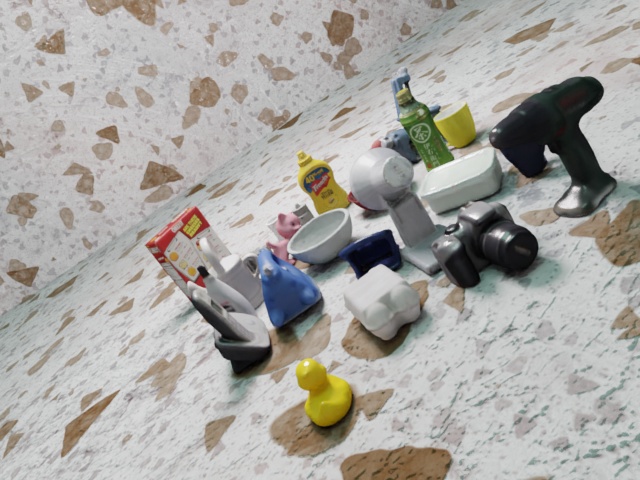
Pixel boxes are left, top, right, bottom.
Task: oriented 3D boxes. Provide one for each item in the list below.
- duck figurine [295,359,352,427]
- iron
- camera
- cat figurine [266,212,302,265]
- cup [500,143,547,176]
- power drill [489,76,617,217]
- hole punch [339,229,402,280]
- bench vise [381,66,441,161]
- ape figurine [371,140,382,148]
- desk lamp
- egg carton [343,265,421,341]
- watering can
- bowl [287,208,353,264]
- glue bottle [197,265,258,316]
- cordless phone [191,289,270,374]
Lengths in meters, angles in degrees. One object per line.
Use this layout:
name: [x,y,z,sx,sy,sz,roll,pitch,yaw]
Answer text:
duck figurine: [-0.003,0.218,0.852,0.077,0.086,0.104,-33,21,4]
iron: [-0.091,0.076,1.210,0.118,0.142,0.258,-34,21,-1]
camera: [0.264,0.003,0.908,0.143,0.101,0.136,-36,21,-6]
cat figurine: [-0.085,-0.011,1.423,0.067,0.118,0.128,-4,36,52]
cup: [0.403,-0.172,1.090,0.092,0.095,0.117,-41,22,-17]
power drill: [0.381,-0.146,0.907,0.230,0.209,0.075,-42,23,-20]
hole punch: [0.096,0.019,1.131,0.108,0.091,0.101,-28,22,16]
bench vise: [0.235,-0.329,1.502,0.121,0.220,0.208,-10,32,47]
ape figurine: [0.172,-0.233,1.565,0.076,0.092,0.078,-18,26,36]
desk lamp: [0.157,-0.070,1.065,0.118,0.214,0.202,-36,21,-5]
egg carton: [0.104,0.103,0.968,0.107,0.069,0.150,-37,21,-7]
watering can: [-0.222,0.082,1.316,0.173,0.194,0.100,-42,22,-19]
bowl: [0.012,0.005,1.308,0.167,0.075,0.167,-29,22,13]
glue bottle: [-0.212,0.123,1.242,0.078,0.173,0.037,-26,23,20]
cordless phone: [-0.183,0.152,1.119,0.094,0.185,0.147,-35,21,-3]
